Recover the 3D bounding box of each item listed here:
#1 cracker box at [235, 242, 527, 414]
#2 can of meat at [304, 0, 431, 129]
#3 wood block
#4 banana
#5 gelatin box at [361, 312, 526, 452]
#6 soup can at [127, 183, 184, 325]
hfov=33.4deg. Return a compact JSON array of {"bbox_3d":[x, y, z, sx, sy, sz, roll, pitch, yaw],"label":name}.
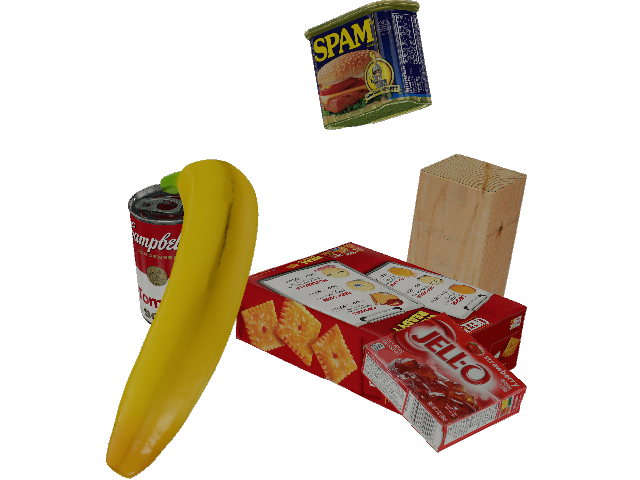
[{"bbox_3d":[0.053,0.077,0.982,0.214,0.072,0.163,21,25,37],"label":"cracker box"},{"bbox_3d":[0.040,-0.143,0.884,0.057,0.084,0.102,-7,-3,-44],"label":"can of meat"},{"bbox_3d":[0.154,0.021,1.184,0.090,0.206,0.090,20,26,29],"label":"wood block"},{"bbox_3d":[-0.060,0.020,0.512,0.037,0.197,0.070,29,-52,-21],"label":"banana"},{"bbox_3d":[0.082,0.093,0.724,0.073,0.030,0.089,-19,44,-29],"label":"gelatin box"},{"bbox_3d":[-0.118,0.013,0.866,0.068,0.102,0.068,-1,29,0],"label":"soup can"}]
